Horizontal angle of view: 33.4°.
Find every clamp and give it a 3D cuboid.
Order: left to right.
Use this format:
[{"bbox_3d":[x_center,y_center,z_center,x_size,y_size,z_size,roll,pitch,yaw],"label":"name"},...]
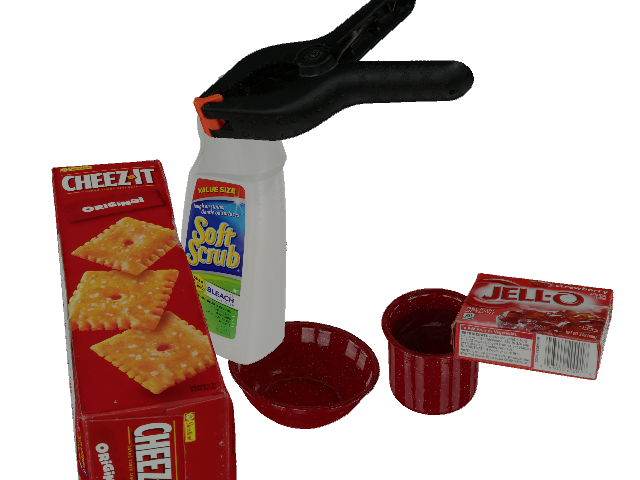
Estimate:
[{"bbox_3d":[0.009,-0.100,0.671,0.171,0.039,0.120,-28,39,-6],"label":"clamp"}]

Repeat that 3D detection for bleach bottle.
[{"bbox_3d":[-0.075,-0.021,0.879,0.103,0.251,0.068,26,41,30],"label":"bleach bottle"}]

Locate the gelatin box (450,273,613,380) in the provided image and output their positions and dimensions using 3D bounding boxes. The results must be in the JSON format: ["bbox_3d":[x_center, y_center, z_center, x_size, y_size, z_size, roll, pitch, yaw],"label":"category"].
[{"bbox_3d":[0.133,0.051,0.666,0.089,0.030,0.073,8,25,19],"label":"gelatin box"}]

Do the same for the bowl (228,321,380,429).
[{"bbox_3d":[-0.019,0.152,1.145,0.162,0.055,0.162,3,29,-2],"label":"bowl"}]

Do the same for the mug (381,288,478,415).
[{"bbox_3d":[0.104,0.096,0.977,0.093,0.081,0.117,2,38,8],"label":"mug"}]

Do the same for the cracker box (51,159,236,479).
[{"bbox_3d":[-0.096,0.078,0.568,0.072,0.164,0.214,-6,34,-13],"label":"cracker box"}]
